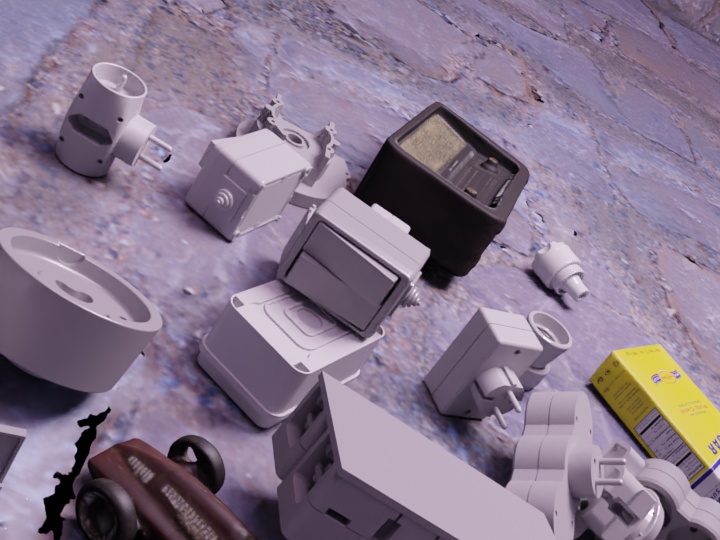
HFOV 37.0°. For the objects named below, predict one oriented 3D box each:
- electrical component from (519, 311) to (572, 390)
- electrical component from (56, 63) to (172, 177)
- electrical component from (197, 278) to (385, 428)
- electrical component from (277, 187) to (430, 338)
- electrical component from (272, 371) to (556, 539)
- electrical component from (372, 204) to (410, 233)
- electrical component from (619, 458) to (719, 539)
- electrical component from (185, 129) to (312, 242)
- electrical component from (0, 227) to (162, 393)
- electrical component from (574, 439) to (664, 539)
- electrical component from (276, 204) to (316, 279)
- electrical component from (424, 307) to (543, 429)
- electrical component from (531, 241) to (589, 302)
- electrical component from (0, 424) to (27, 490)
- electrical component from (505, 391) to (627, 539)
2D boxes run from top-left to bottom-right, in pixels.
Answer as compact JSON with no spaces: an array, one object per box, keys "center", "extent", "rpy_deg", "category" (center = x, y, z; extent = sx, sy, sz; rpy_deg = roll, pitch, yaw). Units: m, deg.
[{"center":[0.148,0.069,0.919],"extent":[0.045,0.055,0.045],"rpy_deg":[25,30,-16],"category":"electrical component"},{"center":[-0.181,-0.104,0.818],"extent":[0.079,0.077,0.043],"rpy_deg":[31,30,-6],"category":"electrical component"},{"center":[-0.047,0.052,0.745],"extent":[0.078,0.057,0.113],"rpy_deg":[44,31,16],"category":"electrical component"},{"center":[0.000,0.000,0.744],"extent":[0.096,0.061,0.061],"rpy_deg":[35,29,2],"category":"electrical component"},{"center":[0.037,0.153,0.636],"extent":[0.186,0.060,0.105],"rpy_deg":[35,14,-20],"category":"electrical component"},{"center":[-0.007,-0.029,0.914],"extent":[0.077,0.047,0.065],"rpy_deg":[34,29,-1],"category":"electrical component"},{"center":[0.268,0.203,0.846],"extent":[0.138,0.052,0.074],"rpy_deg":[42,30,13],"category":"electrical component"},{"center":[-0.096,-0.071,0.872],"extent":[0.061,0.061,0.096],"rpy_deg":[41,30,11],"category":"electrical component"},{"center":[-0.179,0.029,0.632],"extent":[0.108,0.060,0.108],"rpy_deg":[33,7,-4],"category":"electrical component"},{"center":[0.186,0.173,0.793],"extent":[0.057,0.078,0.058],"rpy_deg":[45,-3,-18],"category":"electrical component"},{"center":[-0.014,0.006,0.842],"extent":[0.096,0.061,0.061],"rpy_deg":[27,30,-12],"category":"electrical component"},{"center":[0.100,0.086,0.818],"extent":[0.047,0.083,0.075],"rpy_deg":[12,36,-34],"category":"electrical component"},{"center":[0.206,0.005,1.085],"extent":[0.043,0.043,0.062],"rpy_deg":[0,45,-45],"category":"electrical component"},{"center":[-0.212,0.095,0.530],"extent":[0.081,0.042,0.063],"rpy_deg":[17,32,-27],"category":"electrical component"},{"center":[0.151,0.142,0.761],"extent":[0.052,0.074,0.138],"rpy_deg":[68,31,-33],"category":"electrical component"}]
